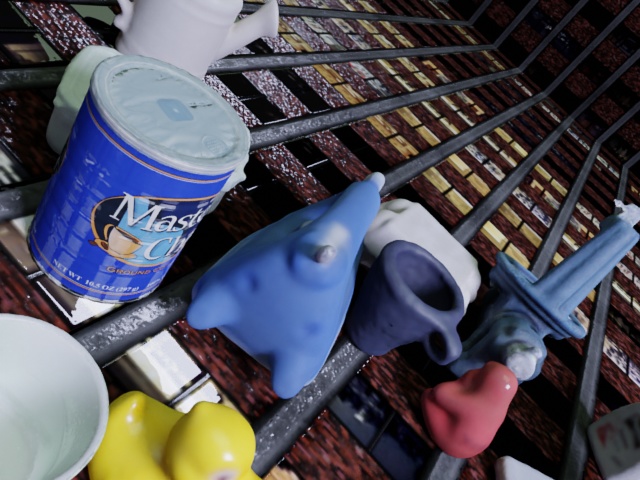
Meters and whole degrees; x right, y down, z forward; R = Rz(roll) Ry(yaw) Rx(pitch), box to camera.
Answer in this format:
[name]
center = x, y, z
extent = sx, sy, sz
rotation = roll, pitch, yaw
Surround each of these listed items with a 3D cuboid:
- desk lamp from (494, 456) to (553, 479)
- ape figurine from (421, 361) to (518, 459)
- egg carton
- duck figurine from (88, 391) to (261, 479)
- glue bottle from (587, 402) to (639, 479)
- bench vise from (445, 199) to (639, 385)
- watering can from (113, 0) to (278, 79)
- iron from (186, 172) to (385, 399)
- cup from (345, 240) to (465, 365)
[desk lamp]
center = 0.288, 0.218, 0.451
extent = 0.204, 0.213, 0.118
rotation = 31, 34, -15
[ape figurine]
center = 0.135, 0.140, 0.498
extent = 0.078, 0.092, 0.076
rotation = 28, 35, -19
[egg carton]
center = 0.105, 0.023, 0.624
extent = 0.150, 0.069, 0.107
rotation = 46, 33, 7
[duck figurine]
center = -0.073, 0.119, 0.316
extent = 0.104, 0.086, 0.078
rotation = 45, 33, 6
[glue bottle]
center = 0.364, 0.192, 0.596
extent = 0.037, 0.173, 0.078
rotation = 26, 35, -21
[bench vise]
center = 0.237, 0.066, 0.570
extent = 0.122, 0.219, 0.207
rotation = 34, 34, -11
[watering can]
center = -0.126, -0.259, 0.604
extent = 0.173, 0.193, 0.100
rotation = -4, 53, -47
[iron]
center = 0.004, 0.002, 0.480
extent = 0.119, 0.141, 0.259
rotation = 39, 33, -3
[cup]
center = 0.072, 0.072, 0.510
extent = 0.092, 0.094, 0.117
rotation = 9, 45, -39
